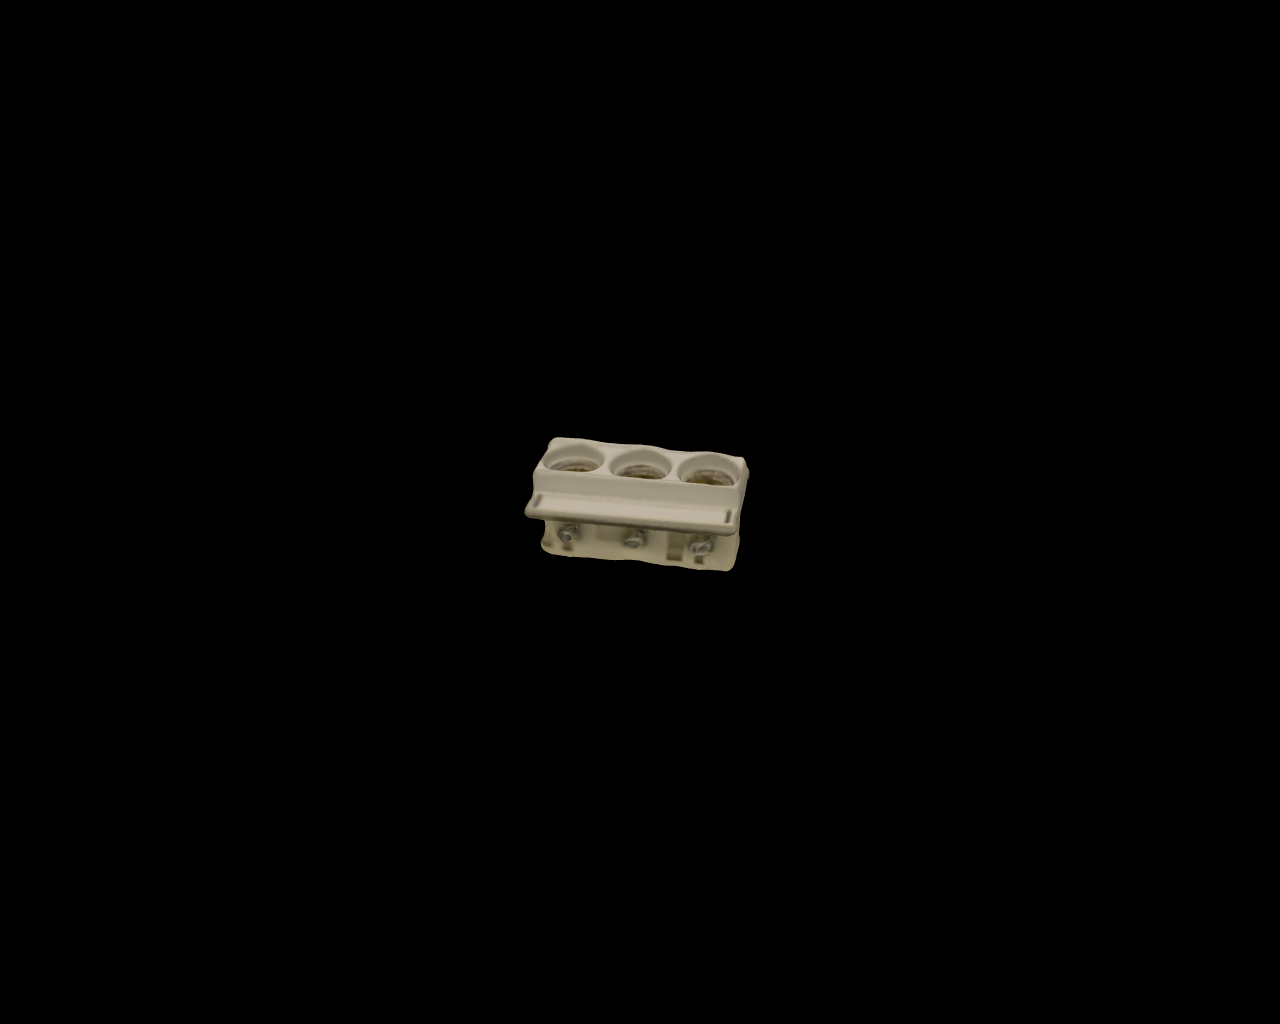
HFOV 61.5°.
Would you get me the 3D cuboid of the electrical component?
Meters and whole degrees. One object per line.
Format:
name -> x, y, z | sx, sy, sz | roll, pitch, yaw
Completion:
electrical component -> 0.001, -0.003, 0.650 | 0.121, 0.063, 0.079 | 6, 32, 9
